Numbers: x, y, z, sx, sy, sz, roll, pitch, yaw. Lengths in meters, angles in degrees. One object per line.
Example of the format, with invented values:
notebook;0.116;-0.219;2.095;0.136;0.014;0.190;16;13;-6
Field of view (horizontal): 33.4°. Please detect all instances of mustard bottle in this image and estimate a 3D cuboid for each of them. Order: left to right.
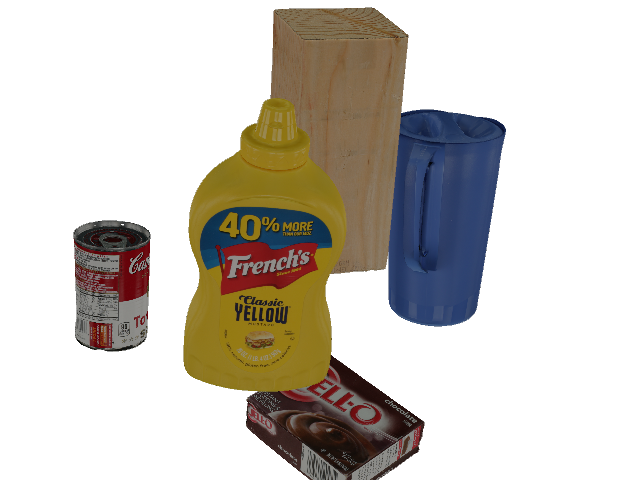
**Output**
mustard bottle;-0.033;0.003;0.660;0.096;0.192;0.058;5;30;-4

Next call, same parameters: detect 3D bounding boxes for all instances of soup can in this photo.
soup can;-0.189;0.041;0.966;0.068;0.102;0.068;4;21;-2

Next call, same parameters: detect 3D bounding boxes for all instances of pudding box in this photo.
pudding box;0.010;0.145;0.840;0.089;0.039;0.114;-27;48;-37

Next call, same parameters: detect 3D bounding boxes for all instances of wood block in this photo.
wood block;0.010;-0.083;0.899;0.090;0.206;0.091;-4;28;-16

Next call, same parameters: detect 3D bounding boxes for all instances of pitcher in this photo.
pitcher;0.135;-0.023;1.249;0.149;0.243;0.145;-7;24;-21
